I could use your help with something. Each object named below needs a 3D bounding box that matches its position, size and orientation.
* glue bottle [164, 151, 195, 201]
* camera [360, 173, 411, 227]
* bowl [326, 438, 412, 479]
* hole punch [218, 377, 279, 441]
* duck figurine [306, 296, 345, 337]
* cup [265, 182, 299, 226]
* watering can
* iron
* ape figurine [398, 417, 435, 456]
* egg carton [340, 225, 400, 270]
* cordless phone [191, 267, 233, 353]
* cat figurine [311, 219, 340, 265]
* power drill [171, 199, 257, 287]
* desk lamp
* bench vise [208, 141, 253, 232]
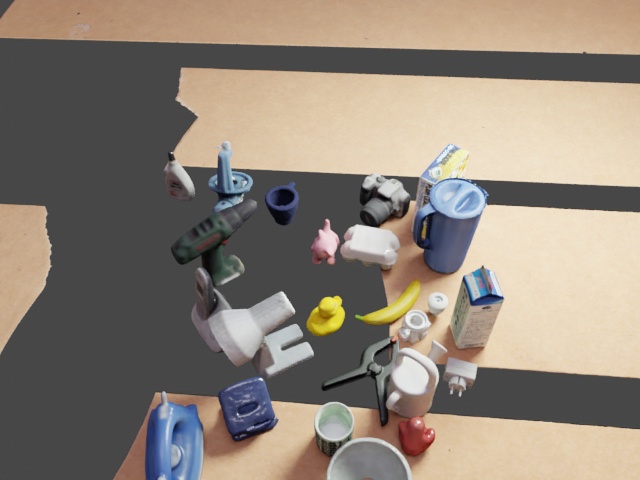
[{"bbox_3d":[-0.404,-0.183,1.611,0.078,0.173,0.037,8,51,8],"label":"glue bottle"},{"bbox_3d":[0.161,-0.110,1.591,0.142,0.101,0.137,33,58,25],"label":"camera"},{"bbox_3d":[0.095,0.480,1.118,0.167,0.075,0.167,0,50,1],"label":"bowl"},{"bbox_3d":[-0.151,0.357,1.213,0.109,0.091,0.101,-18,52,-14],"label":"hole punch"},{"bbox_3d":[0.013,0.175,1.366,0.105,0.086,0.077,-34,57,-24],"label":"duck figurine"},{"bbox_3d":[-0.098,-0.097,1.587,0.091,0.095,0.118,18,53,15],"label":"cup"},{"bbox_3d":[0.200,0.283,1.204,0.100,0.194,0.173,16,52,14],"label":"watering can"},{"bbox_3d":[-0.296,0.433,1.119,0.118,0.141,0.258,-7,50,-5],"label":"iron"},{"bbox_3d":[0.197,0.395,1.177,0.077,0.092,0.076,28,56,22],"label":"ape figurine"},{"bbox_3d":[0.132,0.019,1.504,0.150,0.069,0.107,9,51,8],"label":"egg carton"},{"bbox_3d":[-0.245,0.159,1.318,0.094,0.185,0.147,-32,57,-23],"label":"cordless phone"},{"bbox_3d":[0.014,0.005,1.486,0.067,0.118,0.128,5,50,5],"label":"cat figurine"},{"bbox_3d":[-0.249,0.015,1.423,0.230,0.208,0.075,-29,55,-21],"label":"power drill"},{"bbox_3d":[-0.127,0.208,1.257,0.203,0.214,0.117,-23,53,-17],"label":"desk lamp"},{"bbox_3d":[-0.241,-0.142,1.545,0.121,0.220,0.207,-8,51,-5],"label":"bench vise"}]
